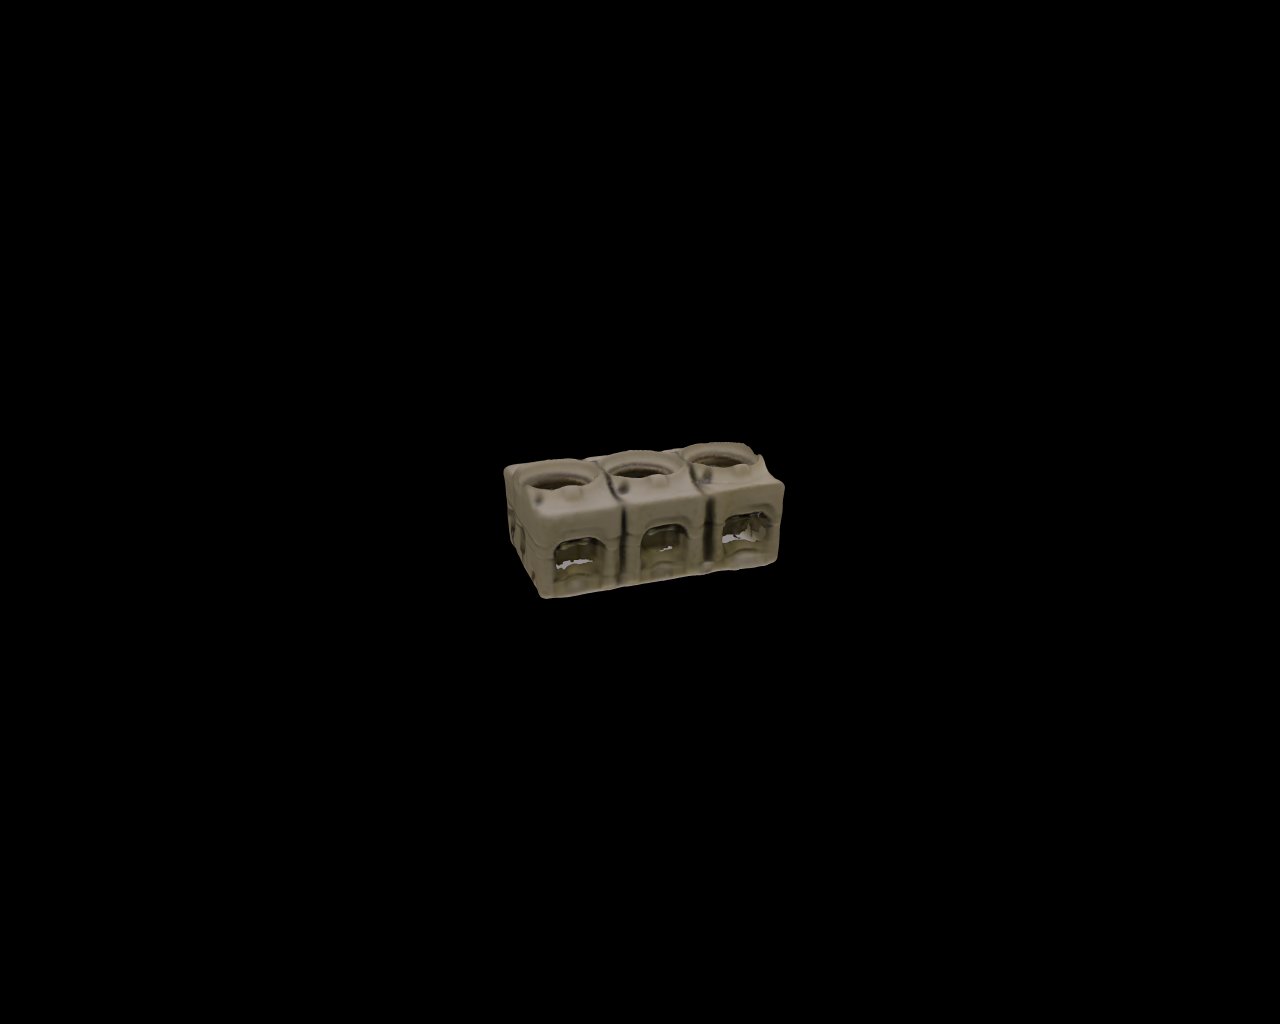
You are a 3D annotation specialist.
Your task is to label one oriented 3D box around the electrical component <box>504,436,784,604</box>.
[{"bbox_3d":[0.001,-0.003,0.650,0.150,0.061,0.089,-8,24,-18],"label":"electrical component"}]
